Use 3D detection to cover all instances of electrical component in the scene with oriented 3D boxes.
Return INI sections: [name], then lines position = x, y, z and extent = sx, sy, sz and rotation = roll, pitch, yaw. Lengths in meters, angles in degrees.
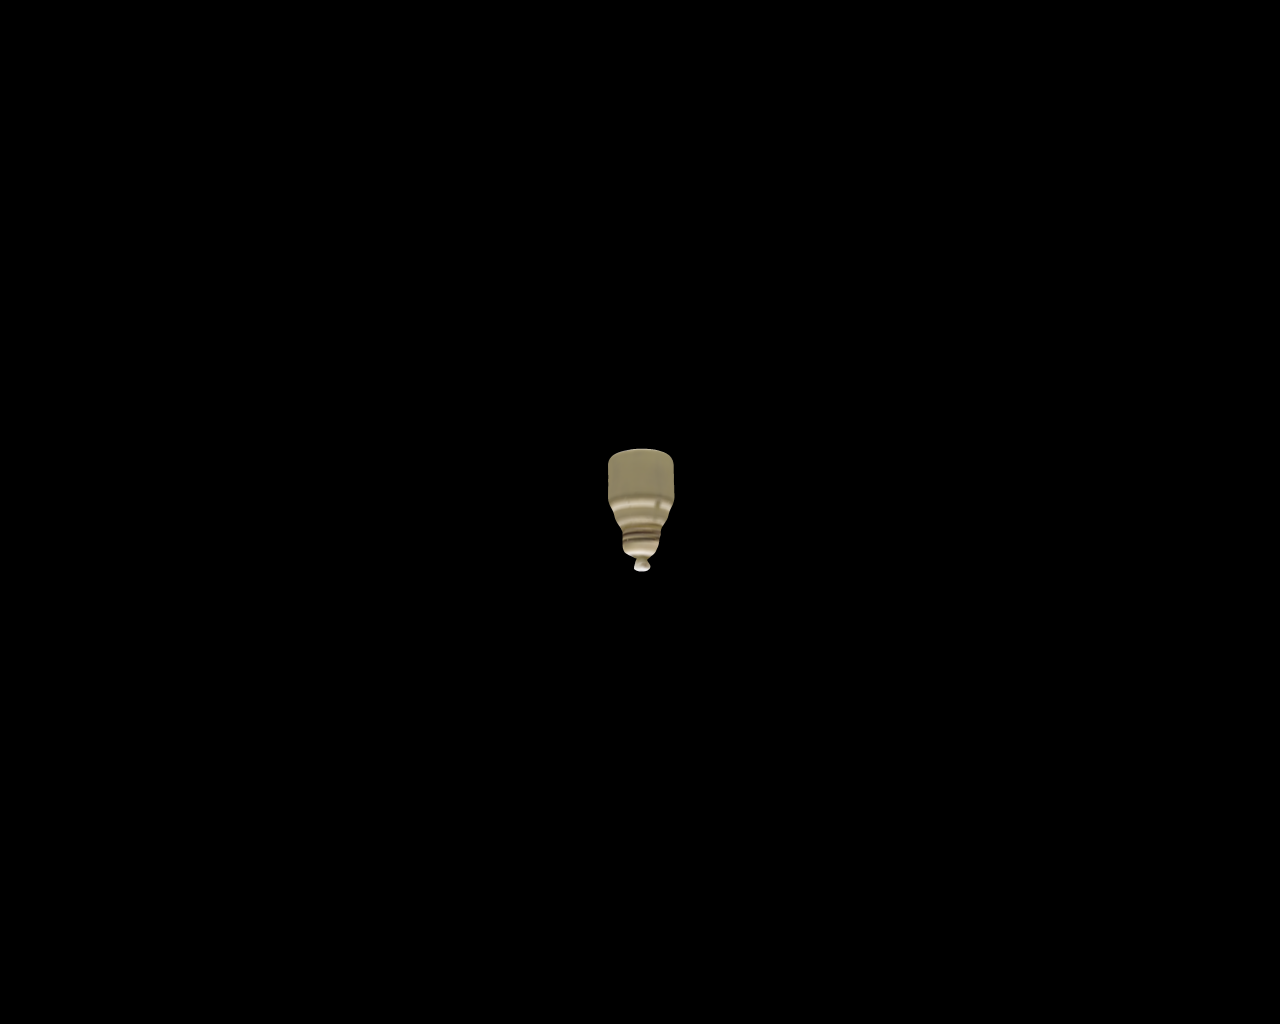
[electrical component]
position = 0.001, -0.003, 0.650
extent = 0.040, 0.078, 0.040
rotation = 0, -14, 0
